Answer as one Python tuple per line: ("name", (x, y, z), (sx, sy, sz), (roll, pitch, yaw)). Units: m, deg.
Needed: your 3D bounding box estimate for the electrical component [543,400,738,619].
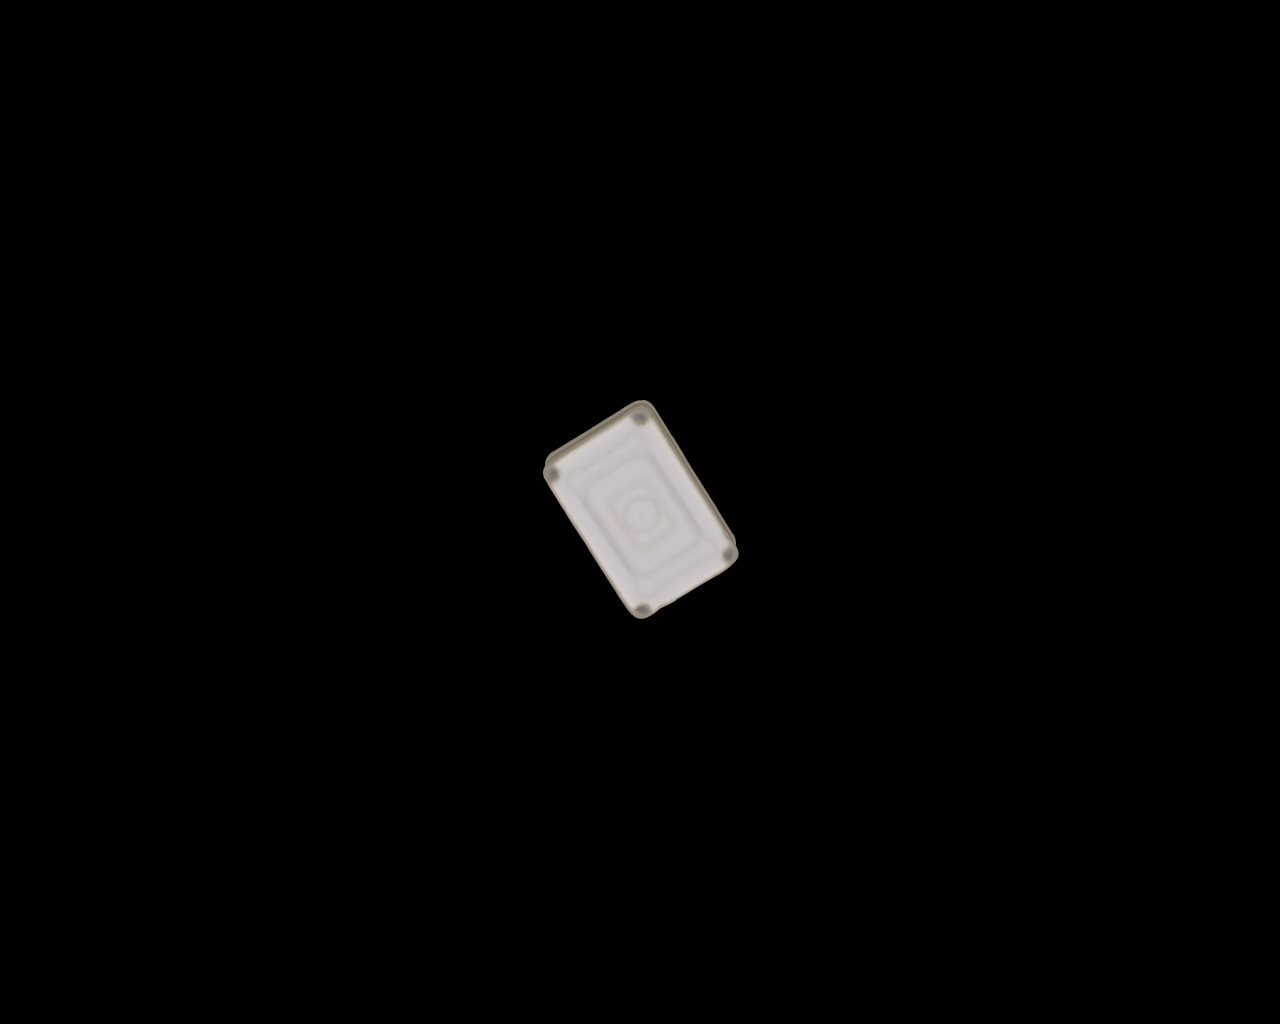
("electrical component", (0.001, -0.003, 0.650), (0.078, 0.113, 0.057), (-31, 8, 5))
